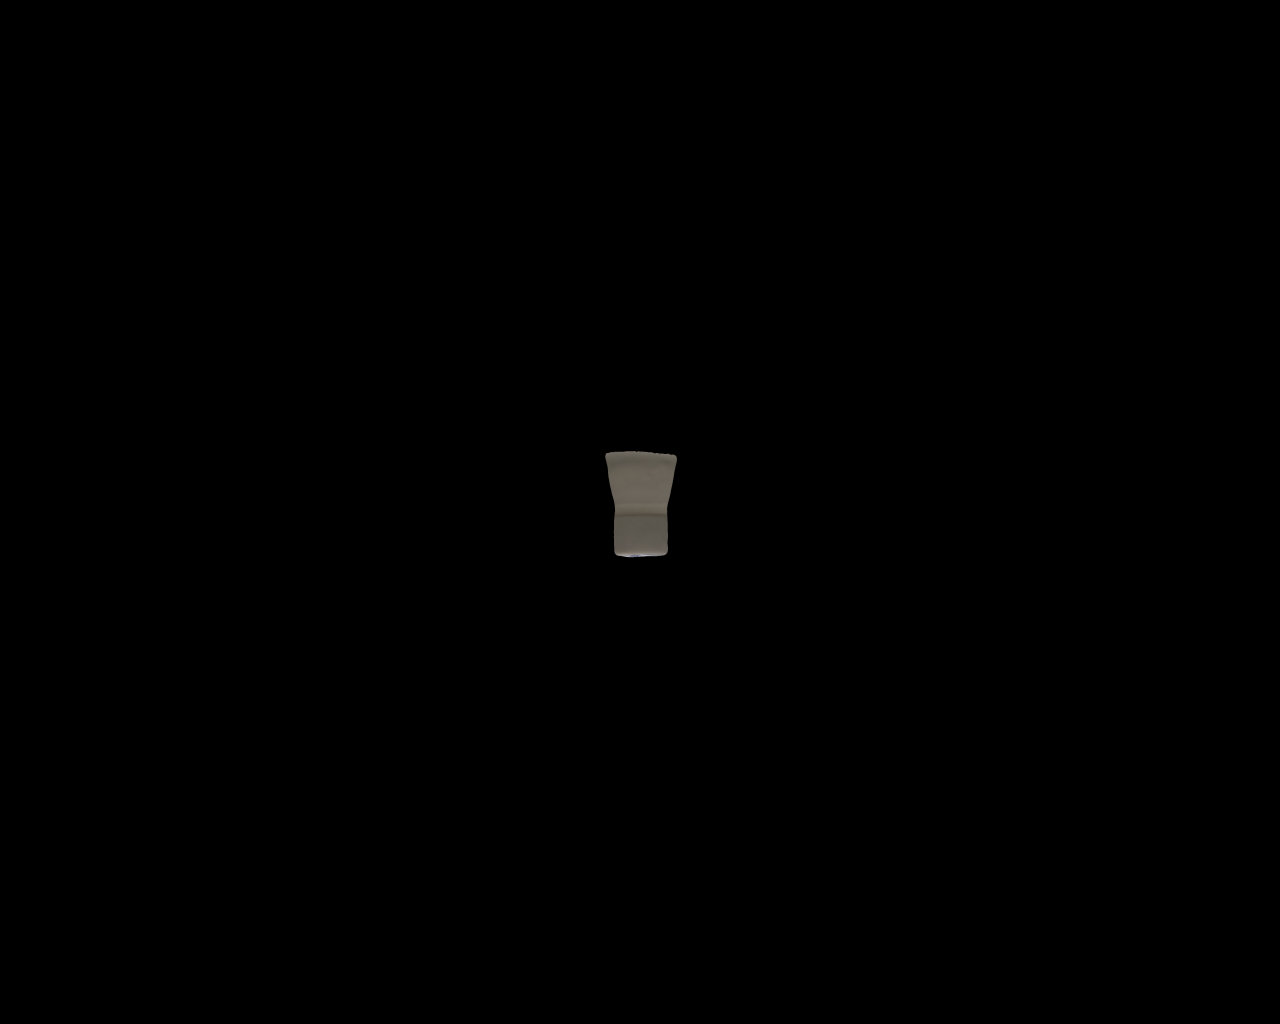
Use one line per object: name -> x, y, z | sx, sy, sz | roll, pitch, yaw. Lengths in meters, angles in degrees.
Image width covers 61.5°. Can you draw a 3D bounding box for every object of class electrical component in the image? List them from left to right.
electrical component -> 0.001, -0.003, 0.650 | 0.044, 0.065, 0.044 | 0, -5, 0
